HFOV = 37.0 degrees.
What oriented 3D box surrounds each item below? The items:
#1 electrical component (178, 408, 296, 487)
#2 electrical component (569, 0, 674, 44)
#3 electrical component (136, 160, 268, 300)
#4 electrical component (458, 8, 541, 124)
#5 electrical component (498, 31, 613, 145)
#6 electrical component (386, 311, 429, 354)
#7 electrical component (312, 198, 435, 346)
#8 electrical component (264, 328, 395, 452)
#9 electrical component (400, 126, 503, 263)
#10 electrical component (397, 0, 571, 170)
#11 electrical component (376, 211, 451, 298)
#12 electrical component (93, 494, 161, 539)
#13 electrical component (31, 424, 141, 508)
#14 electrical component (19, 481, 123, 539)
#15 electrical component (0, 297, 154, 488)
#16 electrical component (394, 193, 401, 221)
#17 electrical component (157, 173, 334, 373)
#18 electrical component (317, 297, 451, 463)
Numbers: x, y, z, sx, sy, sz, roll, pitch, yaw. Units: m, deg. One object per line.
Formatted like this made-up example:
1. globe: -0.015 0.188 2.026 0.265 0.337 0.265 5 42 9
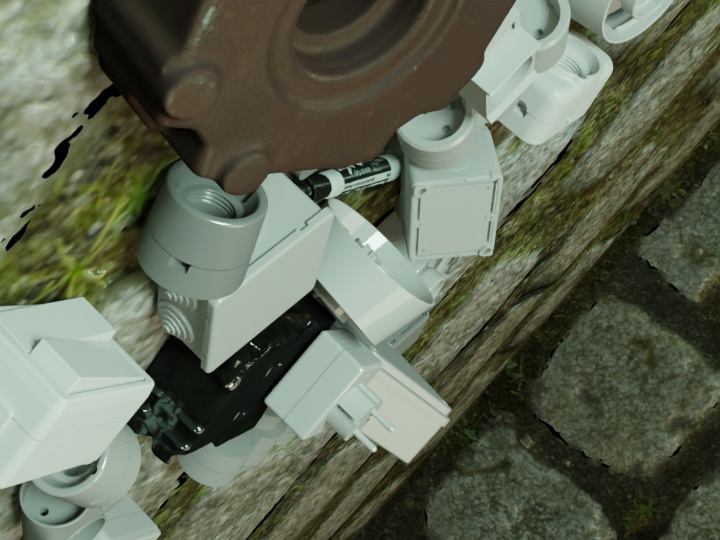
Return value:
1. electrical component: -0.083 0.117 0.878 0.138 0.052 0.073 -26 155 -56
2. electrical component: 0.199 -0.222 0.808 0.099 0.064 0.099 -32 152 -19
3. electrical component: -0.075 -0.021 0.516 0.055 0.055 0.047 -31 155 -49
4. electrical component: 0.068 -0.127 0.627 0.042 0.064 0.081 -45 166 -4
5. electrical component: 0.154 -0.148 0.848 0.095 0.054 0.059 -35 162 -42
6. electrical component: 0.005 0.060 0.966 0.096 0.062 0.061 -39 164 -30
7. electrical component: 0.000 0.000 0.712 0.064 0.099 0.099 -41 166 -3
8. electrical component: -0.011 0.089 0.725 0.065 0.077 0.047 -50 166 12
9. electrical component: 0.061 -0.051 0.757 0.062 0.061 0.096 -6 141 -4
10. electrical component: 0.081 -0.121 0.705 0.138 0.052 0.073 -46 166 -4
11. electrical component: 0.035 0.004 0.888 0.108 0.060 0.108 -47 167 -15
12. electrical component: -0.188 0.196 0.766 0.061 0.061 0.096 -48 166 4
13. electrical component: -0.160 0.107 0.618 0.055 0.055 0.047 -46 163 -7
14. electrical component: -0.178 0.145 0.686 0.079 0.044 0.077 -38 164 -32
15. electrical component: -0.146 0.052 0.484 0.061 0.062 0.096 -50 166 12
16. electrical component: 0.055 -0.066 0.811 0.044 0.044 0.065 -37 158 -37
17. electrical component: -0.067 -0.001 0.602 0.100 0.048 0.099 -40 165 -27
18. electrical component: 0.000 0.081 0.826 0.056 0.109 0.109 -48 128 3
